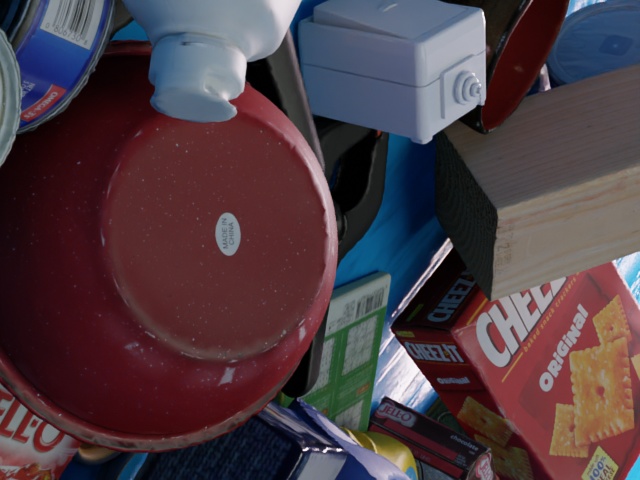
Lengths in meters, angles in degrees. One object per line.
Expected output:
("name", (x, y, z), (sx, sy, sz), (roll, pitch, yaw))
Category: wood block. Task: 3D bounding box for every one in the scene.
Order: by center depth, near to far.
("wood block", (0.188, -0.047, 0.706), (0.206, 0.091, 0.090), (-18, 138, -11))

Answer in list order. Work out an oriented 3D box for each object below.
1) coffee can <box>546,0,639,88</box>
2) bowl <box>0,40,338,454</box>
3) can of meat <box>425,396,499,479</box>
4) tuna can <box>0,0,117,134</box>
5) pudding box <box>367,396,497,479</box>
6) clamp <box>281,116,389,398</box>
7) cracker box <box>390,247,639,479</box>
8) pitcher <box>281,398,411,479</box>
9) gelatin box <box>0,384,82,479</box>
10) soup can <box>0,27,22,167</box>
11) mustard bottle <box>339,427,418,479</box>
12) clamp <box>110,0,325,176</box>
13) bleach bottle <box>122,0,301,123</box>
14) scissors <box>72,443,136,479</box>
("coffee can", (0.232, -0.099, 0.823), (0.102, 0.103, 0.140), (-52, 144, -24))
("bowl", (-0.049, -0.001, 0.395), (0.161, 0.055, 0.162), (4, 83, -34))
("can of meat", (0.124, 0.161, 0.861), (0.102, 0.058, 0.084), (-45, 143, -31))
("tuna can", (-0.110, -0.080, 0.357), (0.033, 0.086, 0.086), (17, 94, -55))
("pudding box", (0.083, 0.173, 0.778), (0.039, 0.090, 0.113), (-46, 142, -28))
("clamp", (-0.004, 0.001, 0.592), (0.171, 0.039, 0.120), (-54, 140, -23))
("cracker box", (0.171, 0.087, 0.796), (0.164, 0.072, 0.213), (-49, 116, -28))
("pitcher", (-0.045, 0.206, 0.557), (0.243, 0.149, 0.145), (-48, 168, -4))
("gelatin box", (-0.141, 0.080, 0.456), (0.073, 0.030, 0.089), (-59, 146, -15))
("soup can", (-0.144, -0.049, 0.310), (0.068, 0.102, 0.068), (-31, 131, -43))
("mustard bottle", (0.030, 0.183, 0.707), (0.096, 0.058, 0.191), (-50, 144, -28))
("clamp", (-0.054, -0.123, 0.443), (0.164, 0.036, 0.210), (2, 100, -37))
("bleach bottle", (-0.033, -0.166, 0.361), (0.102, 0.068, 0.251), (29, 63, -60))
("scissors", (-0.060, 0.081, 0.584), (0.201, 0.016, 0.096), (-24, 125, -47))
